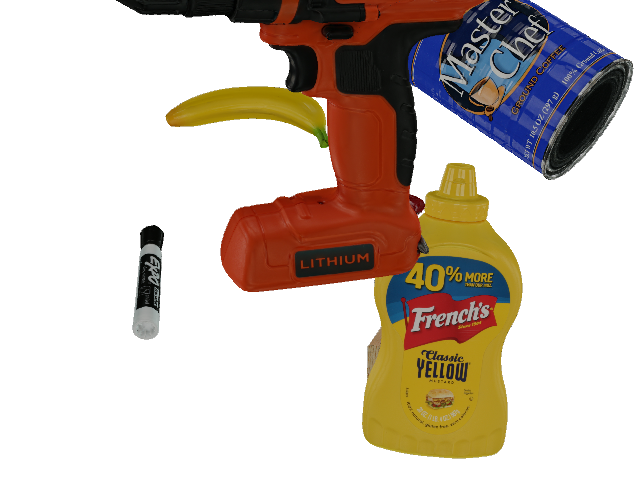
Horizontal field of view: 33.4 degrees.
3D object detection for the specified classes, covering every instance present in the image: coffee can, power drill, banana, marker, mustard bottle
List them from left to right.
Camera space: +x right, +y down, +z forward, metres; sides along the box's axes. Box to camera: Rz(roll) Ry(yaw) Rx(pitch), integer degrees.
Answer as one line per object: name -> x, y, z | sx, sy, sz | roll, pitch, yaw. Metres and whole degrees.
marker -> -0.129, 0.028, 0.804 | 0.020, 0.020, 0.121 | 0, 37, -6
banana -> -0.075, -0.147, 1.205 | 0.198, 0.037, 0.069 | 8, 42, 17
power drill -> -0.010, -0.067, 0.517 | 0.184, 0.188, 0.057 | -5, 33, -15
mustard bottle -> 0.082, 0.045, 0.702 | 0.096, 0.192, 0.058 | 5, 13, 3
coffee can -> 0.145, -0.126, 0.799 | 0.140, 0.103, 0.102 | 39, 18, 23

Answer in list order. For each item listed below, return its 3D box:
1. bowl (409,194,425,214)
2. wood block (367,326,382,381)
bowl -> 0.027, -0.007, 1.081 | 0.162, 0.055, 0.162 | -5, 15, 1
wood block -> 0.138, 0.163, 1.582 | 0.091, 0.090, 0.205 | 5, 17, 16
